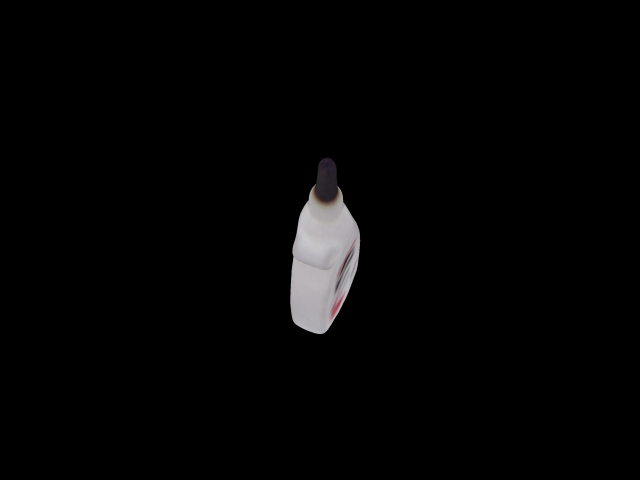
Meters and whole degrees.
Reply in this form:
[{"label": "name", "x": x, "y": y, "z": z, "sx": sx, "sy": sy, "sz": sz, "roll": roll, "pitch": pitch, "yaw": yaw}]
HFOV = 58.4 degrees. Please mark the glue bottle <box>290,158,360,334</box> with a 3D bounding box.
[{"label": "glue bottle", "x": 0.004, "y": 0.001, "z": 0.400, "sx": 0.037, "sy": 0.173, "sz": 0.078, "roll": 18, "pitch": 62, "yaw": 11}]
